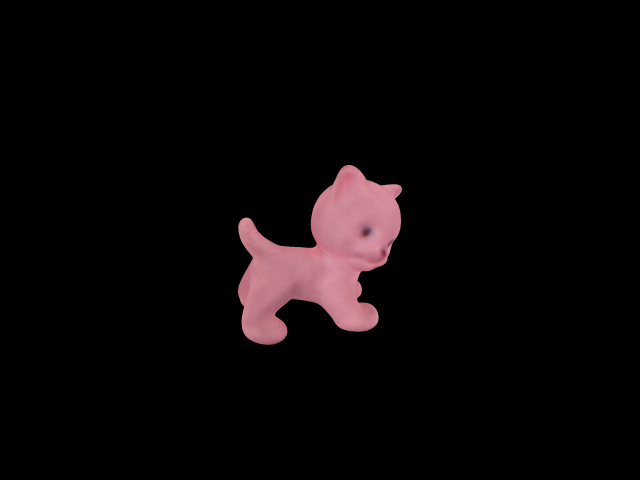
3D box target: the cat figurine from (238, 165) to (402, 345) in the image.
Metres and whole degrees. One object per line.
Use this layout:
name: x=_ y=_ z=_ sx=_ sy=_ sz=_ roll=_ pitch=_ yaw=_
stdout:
cat figurine: x=0.004 y=0.001 z=0.400 sx=0.128 sy=0.118 sz=0.067 roll=-7 pitch=27 yaw=-14
